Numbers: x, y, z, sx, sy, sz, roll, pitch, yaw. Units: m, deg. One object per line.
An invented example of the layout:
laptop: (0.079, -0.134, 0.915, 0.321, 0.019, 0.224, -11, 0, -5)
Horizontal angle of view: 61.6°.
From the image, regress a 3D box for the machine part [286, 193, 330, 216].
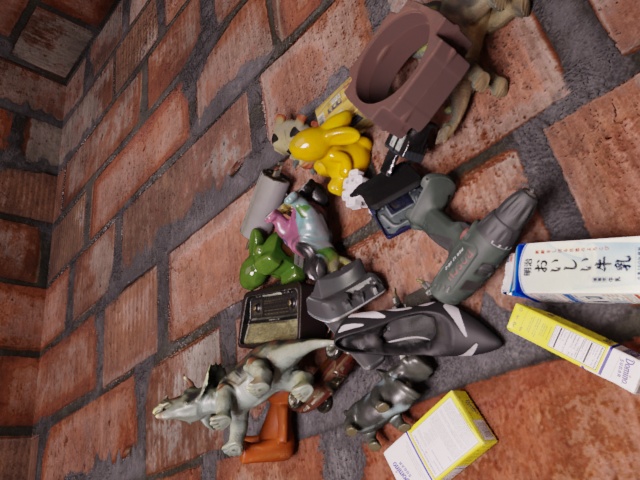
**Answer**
machine part: (-0.035, -0.068, 1.239, 0.139, 0.039, 0.084, 22, 99, 47)

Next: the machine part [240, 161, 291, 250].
machine part: (-0.134, -0.082, 1.304, 0.079, 0.079, 0.243, 46, 121, 46)

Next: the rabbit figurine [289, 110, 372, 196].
rabbit figurine: (0.022, -0.183, 1.112, 0.162, 0.173, 0.122, -46, 44, 34)

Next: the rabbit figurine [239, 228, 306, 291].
rabbit figurine: (-0.130, 0.046, 1.241, 0.170, 0.121, 0.159, -32, 48, 34)

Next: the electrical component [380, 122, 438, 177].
electrical component: (0.156, -0.170, 0.977, 0.075, 0.048, 0.119, 48, 124, 55)

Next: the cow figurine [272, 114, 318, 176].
cow figurine: (-0.050, -0.228, 1.274, 0.195, 0.085, 0.127, 22, 96, 53)

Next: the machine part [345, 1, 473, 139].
machine part: (0.148, -0.291, 0.925, 0.201, 0.087, 0.202, -53, 34, 18)

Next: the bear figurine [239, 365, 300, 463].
bear figurine: (-0.101, 0.347, 1.103, 0.120, 0.132, 0.195, 152, 120, -73)

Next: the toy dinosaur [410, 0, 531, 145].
toy dinosaur: (0.262, -0.398, 0.969, 0.199, 0.105, 0.471, 14, 88, 49)

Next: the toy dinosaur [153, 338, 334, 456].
toy dinosaur: (-0.123, 0.264, 1.033, 0.405, 0.131, 0.192, -35, 30, 9)

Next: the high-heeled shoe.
high-heeled shoe: (0.147, 0.155, 0.852, 0.249, 0.145, 0.086, 3, 104, 38)

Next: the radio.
radio: (-0.084, 0.166, 1.153, 0.230, 0.073, 0.131, -15, 66, 47)

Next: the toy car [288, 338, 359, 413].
toy car: (0.018, 0.266, 1.024, 0.202, 0.089, 0.053, -55, 40, 18)

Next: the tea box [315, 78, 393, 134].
tea box: (0.075, -0.289, 1.168, 0.169, 0.068, 0.098, -34, 54, 35)

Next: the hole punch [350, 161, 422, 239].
hole punch: (0.141, -0.076, 0.997, 0.142, 0.092, 0.116, -32, 30, 7)

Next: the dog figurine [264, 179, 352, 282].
dog figurine: (-0.002, -0.003, 1.120, 0.108, 0.191, 0.219, -36, 95, 32)

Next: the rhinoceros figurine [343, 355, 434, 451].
rhinoceros figurine: (0.118, 0.269, 0.912, 0.190, 0.073, 0.112, -49, 11, 22)

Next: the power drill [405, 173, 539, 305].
power drill: (0.232, -0.027, 0.866, 0.207, 0.086, 0.231, 57, 132, 46)

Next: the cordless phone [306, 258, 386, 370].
cordless phone: (0.078, 0.138, 0.990, 0.184, 0.146, 0.088, 49, 146, 24)

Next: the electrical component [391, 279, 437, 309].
electrical component: (0.170, 0.113, 0.941, 0.102, 0.045, 0.078, -27, 57, 40)
